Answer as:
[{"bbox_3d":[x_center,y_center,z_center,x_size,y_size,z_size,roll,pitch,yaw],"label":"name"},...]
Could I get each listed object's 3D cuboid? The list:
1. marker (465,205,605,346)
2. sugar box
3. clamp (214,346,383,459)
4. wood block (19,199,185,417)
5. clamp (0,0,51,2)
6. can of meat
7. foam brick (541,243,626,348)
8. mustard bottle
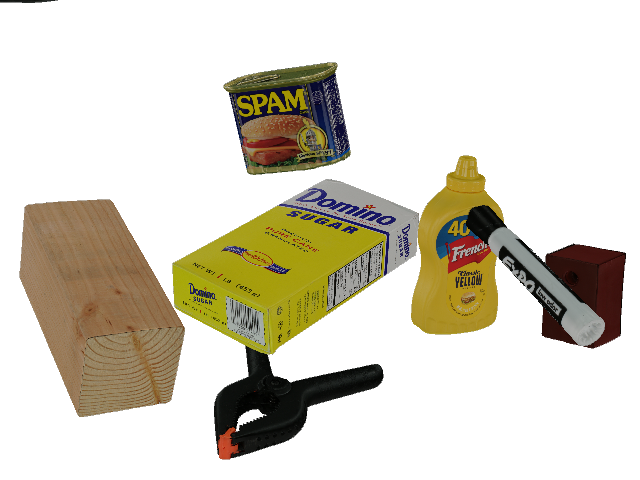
[{"bbox_3d":[0.121,0.016,0.619,0.020,0.020,0.121,0,34,-31],"label":"marker"},{"bbox_3d":[-0.014,0.013,0.785,0.093,0.048,0.175,23,40,31],"label":"sugar box"},{"bbox_3d":[-0.036,0.159,1.094,0.165,0.036,0.209,12,28,16],"label":"clamp"},{"bbox_3d":[-0.208,0.055,0.992,0.090,0.091,0.206,-5,37,-29],"label":"wood block"},{"bbox_3d":[-0.130,-0.159,0.582,0.171,0.039,0.120,-11,25,-26],"label":"clamp"},{"bbox_3d":[-0.028,-0.108,0.957,0.102,0.084,0.057,-3,20,26],"label":"can of meat"},{"bbox_3d":[0.229,0.048,0.929,0.053,0.078,0.051,12,20,40],"label":"foam brick"},{"bbox_3d":[0.151,0.003,1.150,0.096,0.192,0.058,-5,20,-21],"label":"mustard bottle"}]
